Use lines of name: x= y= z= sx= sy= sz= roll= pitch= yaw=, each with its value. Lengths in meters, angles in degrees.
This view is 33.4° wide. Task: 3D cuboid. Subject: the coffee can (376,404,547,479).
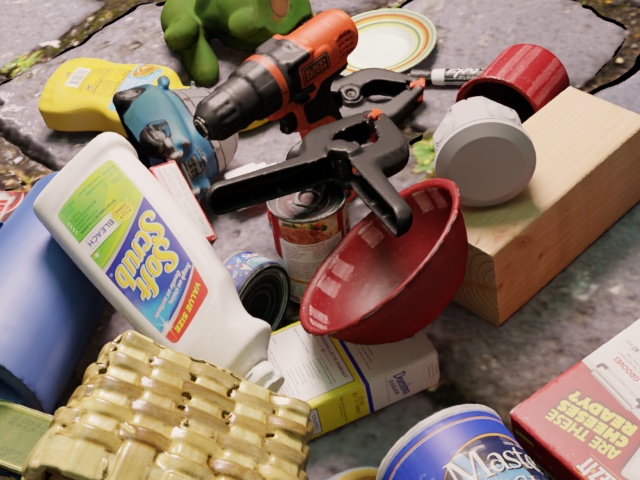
coffee can: x=0.113 y=0.193 z=0.702 sx=0.102 sy=0.103 sz=0.140 roll=-25 pitch=45 yaw=-12

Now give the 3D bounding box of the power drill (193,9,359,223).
power drill: x=-0.026 y=-0.094 z=0.975 sx=0.184 sy=0.187 sz=0.057 roll=-38 pitch=49 yaw=-26

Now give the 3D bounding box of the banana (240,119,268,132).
banana: x=-0.047 y=-0.178 z=1.176 sx=0.070 sy=0.037 sz=0.197 roll=20 pitch=53 yaw=30

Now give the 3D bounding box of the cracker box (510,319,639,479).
cracker box: x=0.269 y=0.130 z=0.750 sx=0.213 sy=0.072 sz=0.164 roll=-32 pitch=45 yaw=-17

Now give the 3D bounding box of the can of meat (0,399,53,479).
can of meat: x=-0.219 y=0.175 z=0.821 sx=0.102 sy=0.084 sz=0.057 roll=12 pitch=49 yaw=25

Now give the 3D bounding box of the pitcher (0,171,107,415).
pitcher: x=-0.259 y=0.045 z=0.928 sx=0.145 sy=0.149 sz=0.242 roll=2 pitch=42 yaw=17

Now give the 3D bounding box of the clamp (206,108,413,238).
clamp: x=0.027 y=-0.058 z=0.878 sx=0.165 sy=0.036 sz=0.209 roll=12 pitch=30 yaw=24

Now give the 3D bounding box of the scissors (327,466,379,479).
scissors: x=-0.021 y=0.188 z=0.806 sx=0.202 sy=0.016 sz=0.096 roll=21 pitch=52 yaw=32

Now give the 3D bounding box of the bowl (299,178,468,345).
bowl: x=0.060 y=0.028 z=0.828 sx=0.162 sy=0.055 sz=0.162 roll=-39 pitch=20 yaw=17

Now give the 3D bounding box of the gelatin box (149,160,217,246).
gelatin box: x=-0.134 y=-0.016 z=0.981 sx=0.030 sy=0.073 sz=0.089 roll=-20 pitch=69 yaw=-32

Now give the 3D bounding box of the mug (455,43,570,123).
mug: x=0.200 y=-0.131 z=1.034 sx=0.117 sy=0.093 sz=0.081 roll=35 pitch=53 yaw=9

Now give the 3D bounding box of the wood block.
wood block: x=0.187 y=-0.033 z=0.926 sx=0.205 sy=0.090 sz=0.091 roll=-38 pitch=48 yaw=-23

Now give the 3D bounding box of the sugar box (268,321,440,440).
sugar box: x=-0.001 y=0.108 z=0.863 sx=0.176 sy=0.048 sz=0.093 roll=-20 pitch=43 yaw=-11

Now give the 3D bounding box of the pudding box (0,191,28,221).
pudding box: x=-0.338 y=-0.002 z=1.069 sx=0.090 sy=0.039 sz=0.113 roll=1 pitch=45 yaw=16

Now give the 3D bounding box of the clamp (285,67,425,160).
clamp: x=0.028 y=-0.131 z=1.101 sx=0.171 sy=0.039 sz=0.120 roll=-6 pitch=63 yaw=-3

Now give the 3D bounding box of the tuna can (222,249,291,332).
tuna can: x=-0.062 y=0.054 z=0.905 sx=0.034 sy=0.086 sz=0.086 roll=22 pitch=54 yaw=30

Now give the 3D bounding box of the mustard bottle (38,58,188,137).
mustard bottle: x=-0.209 y=-0.155 z=1.180 sx=0.192 sy=0.058 sz=0.096 roll=8 pitch=48 yaw=23

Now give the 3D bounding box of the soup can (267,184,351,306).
soup can: x=-0.006 y=0.001 z=0.928 sx=0.068 sy=0.102 sz=0.068 roll=-5 pitch=40 yaw=4

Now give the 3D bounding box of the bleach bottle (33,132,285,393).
bleach bottle: x=-0.117 y=0.029 z=0.851 sx=0.102 sy=0.068 sz=0.251 roll=-46 pitch=69 yaw=-4

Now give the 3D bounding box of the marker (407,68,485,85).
marker: x=0.151 y=-0.173 z=1.132 sx=0.121 sy=0.020 sz=0.020 roll=2 pitch=46 yaw=17
